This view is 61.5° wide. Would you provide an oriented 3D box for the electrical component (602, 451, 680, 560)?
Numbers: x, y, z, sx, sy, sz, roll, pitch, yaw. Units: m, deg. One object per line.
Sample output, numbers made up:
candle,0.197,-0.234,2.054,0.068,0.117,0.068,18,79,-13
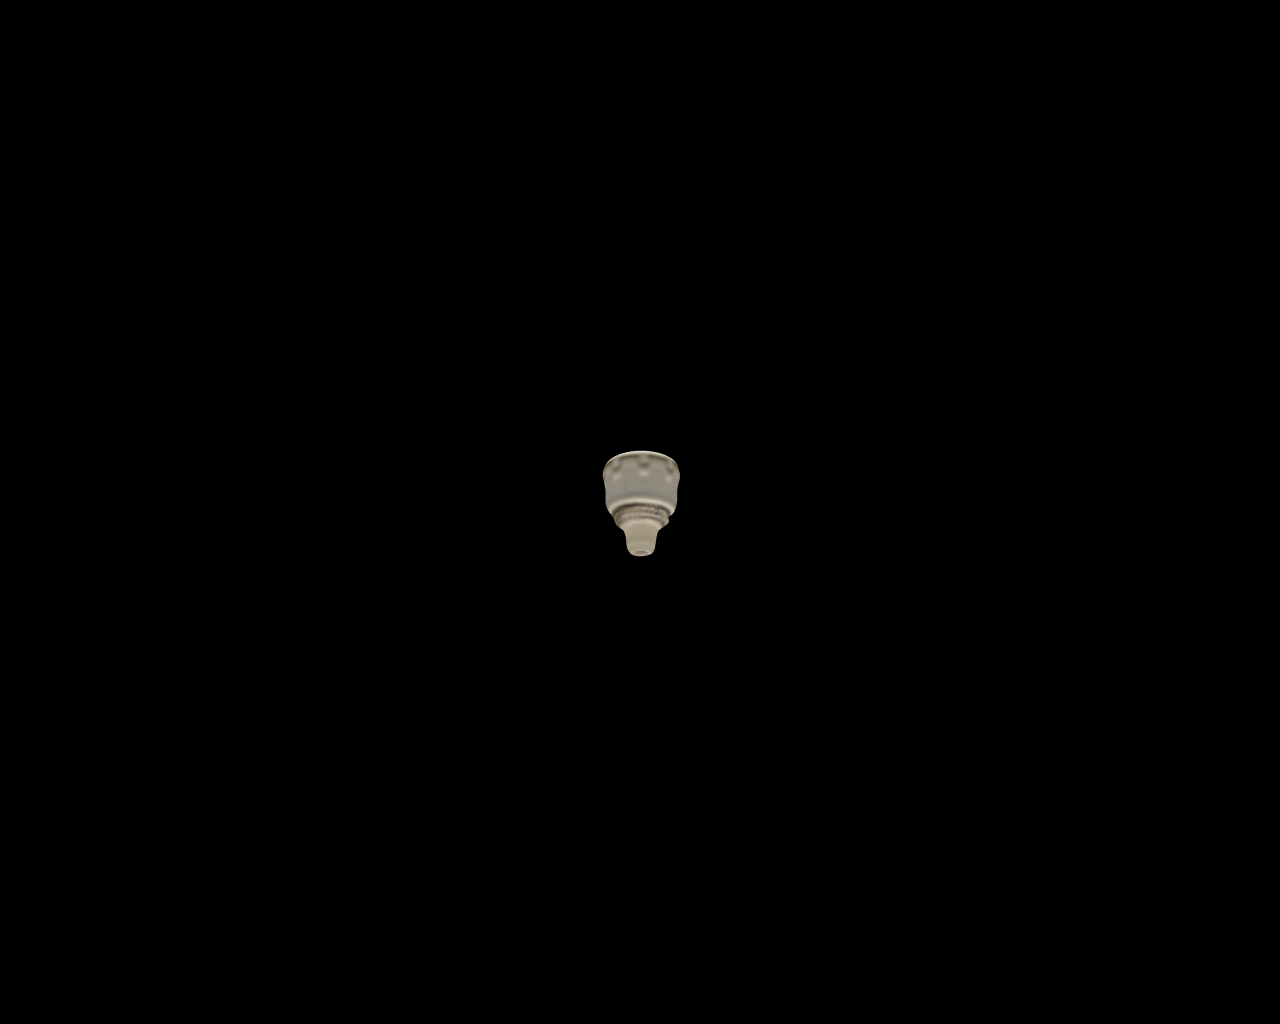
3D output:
electrical component,0.001,-0.003,0.650,0.048,0.062,0.048,0,-22,0
